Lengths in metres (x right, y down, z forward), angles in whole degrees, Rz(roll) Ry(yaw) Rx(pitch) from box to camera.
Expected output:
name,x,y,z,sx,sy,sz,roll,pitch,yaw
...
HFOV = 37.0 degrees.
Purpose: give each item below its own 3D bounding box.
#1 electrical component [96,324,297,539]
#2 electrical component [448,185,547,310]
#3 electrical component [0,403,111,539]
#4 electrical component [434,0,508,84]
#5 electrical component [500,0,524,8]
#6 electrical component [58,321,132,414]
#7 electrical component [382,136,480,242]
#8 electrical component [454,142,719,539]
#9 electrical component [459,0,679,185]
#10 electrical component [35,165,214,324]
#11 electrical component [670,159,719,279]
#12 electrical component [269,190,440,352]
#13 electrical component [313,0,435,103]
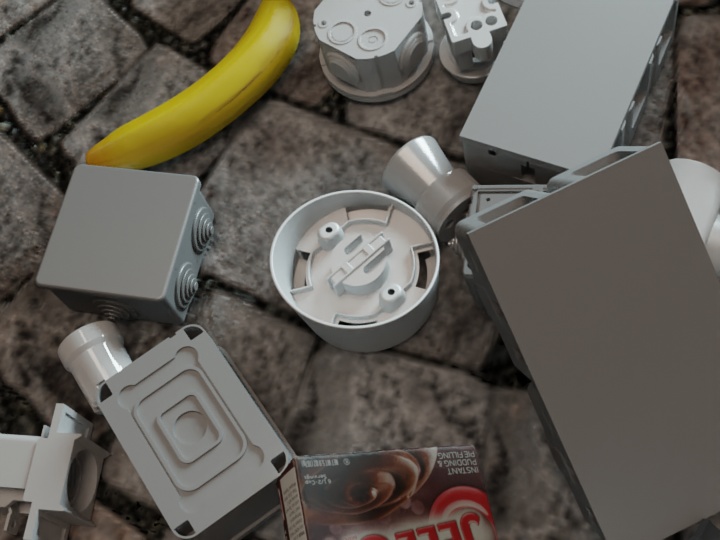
name,x,y,z,sx,sy,sz,roll,pitch,yaw
electrical component,-0.091,0.100,0.627,0.078,0.057,0.113,-35,64,-7
electrical component,0.102,-0.011,0.645,0.096,0.061,0.061,1,66,17
electrical component,-0.191,0.124,0.643,0.064,0.042,0.081,2,65,13
electrical component,0.075,-0.157,0.718,0.048,0.055,0.066,-17,63,2
electrical component,0.135,-0.234,0.753,0.099,0.064,0.099,2,64,-4
electrical component,-0.160,0.061,0.669,0.040,0.040,0.046,-32,69,-5
electrical component,0.048,-0.051,0.679,0.045,0.045,0.055,-38,65,-8
electrical component,0.136,0.040,0.566,0.105,0.060,0.186,-25,98,-2
electrical component,0.135,-0.117,0.685,0.089,0.061,0.150,20,70,19
electrical component,-0.149,-0.015,0.697,0.100,0.048,0.099,7,66,13
electrical component,0.202,-0.017,0.636,0.079,0.043,0.077,21,70,18
electrical component,0.000,0.000,0.653,0.099,0.064,0.099,-4,65,8
electrical component,0.009,-0.159,0.734,0.080,0.051,0.080,-4,64,9
